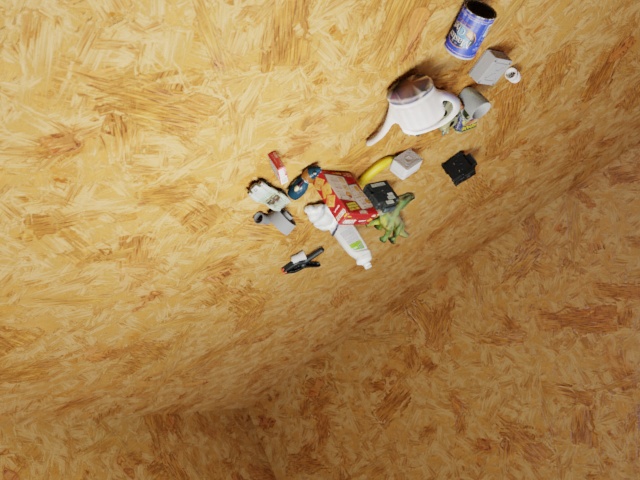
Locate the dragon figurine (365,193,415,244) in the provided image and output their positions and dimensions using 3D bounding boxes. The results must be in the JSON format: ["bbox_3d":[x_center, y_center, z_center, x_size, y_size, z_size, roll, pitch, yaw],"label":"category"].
[{"bbox_3d":[0.362,-0.110,2.382,0.410,0.239,0.124,3,41,-51],"label":"dragon figurine"}]

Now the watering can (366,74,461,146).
[{"bbox_3d":[0.281,-0.419,1.697,0.346,0.106,0.220,-16,-38,21],"label":"watering can"}]

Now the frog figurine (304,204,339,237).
[{"bbox_3d":[0.006,-0.102,2.035,0.159,0.126,0.135,23,-39,-15],"label":"frog figurine"}]
